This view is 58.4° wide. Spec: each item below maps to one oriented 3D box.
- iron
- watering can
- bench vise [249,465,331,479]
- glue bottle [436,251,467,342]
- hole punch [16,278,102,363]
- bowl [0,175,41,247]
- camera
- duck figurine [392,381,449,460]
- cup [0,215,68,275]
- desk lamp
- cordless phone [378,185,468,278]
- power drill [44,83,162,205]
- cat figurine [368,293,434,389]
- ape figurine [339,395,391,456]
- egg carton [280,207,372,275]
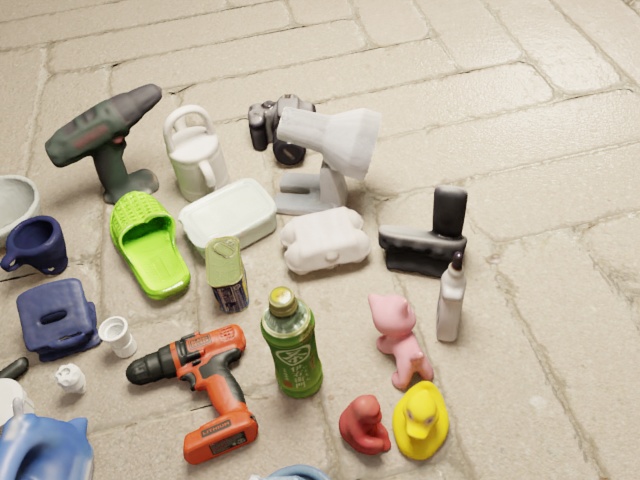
[{"bbox_3d":[-0.373,0.330,0.704,0.118,0.142,0.258,-5,50,1],"label":"iron"},{"bbox_3d":[-0.242,-0.173,1.080,0.172,0.194,0.101,30,59,27],"label":"watering can"},{"bbox_3d":[0.003,0.298,0.643,0.207,0.220,0.121,-14,50,-6],"label":"bench vise"},{"bbox_3d":[0.195,0.076,0.841,0.037,0.173,0.078,5,51,10],"label":"glue bottle"},{"bbox_3d":[-0.414,0.127,0.913,0.109,0.091,0.101,-19,51,-10],"label":"hole punch"},{"bbox_3d":[-0.602,-0.042,1.083,0.167,0.075,0.167,-3,50,3],"label":"bowl"},{"bbox_3d":[-0.078,-0.225,1.169,0.143,0.101,0.136,-3,50,3],"label":"camera"},{"bbox_3d":[0.137,0.232,0.772,0.077,0.086,0.104,11,52,15],"label":"duck figurine"},{"bbox_3d":[-0.491,0.028,1.001,0.091,0.095,0.118,21,55,22],"label":"cup"},{"bbox_3d":[0.008,-0.141,1.016,0.203,0.214,0.118,4,51,9],"label":"desk lamp"},{"bbox_3d":[0.168,-0.031,0.926,0.147,0.185,0.094,6,51,11],"label":"cordless phone"},{"bbox_3d":[-0.382,-0.172,1.084,0.230,0.209,0.075,-28,53,-17],"label":"power drill"},{"bbox_3d":[0.118,0.135,0.836,0.067,0.118,0.127,-20,51,-10],"label":"cat figurine"},{"bbox_3d":[0.062,0.240,0.769,0.076,0.092,0.078,11,52,15],"label":"ape figurine"},{"bbox_3d":[0.009,0.004,0.988,0.150,0.069,0.107,-13,50,-5],"label":"egg carton"}]
